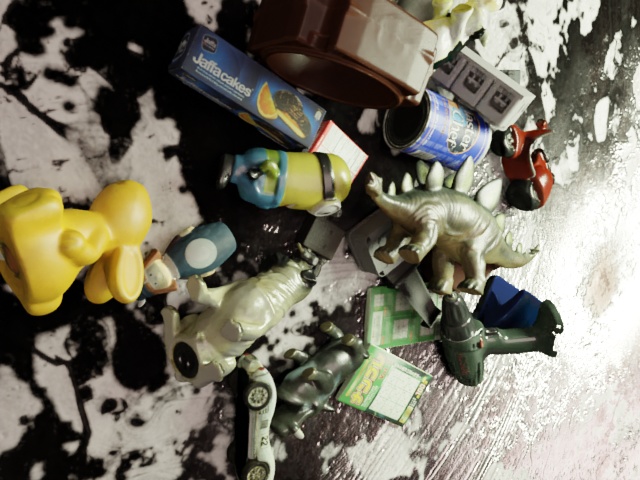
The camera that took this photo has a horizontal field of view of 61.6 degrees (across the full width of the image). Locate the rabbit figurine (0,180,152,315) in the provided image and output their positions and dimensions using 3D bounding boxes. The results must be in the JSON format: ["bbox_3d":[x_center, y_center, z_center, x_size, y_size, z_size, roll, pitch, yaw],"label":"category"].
[{"bbox_3d":[-0.253,-0.002,0.589,0.173,0.122,0.162,-37,111,-44],"label":"rabbit figurine"}]

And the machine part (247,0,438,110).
[{"bbox_3d":[0.027,-0.235,0.674,0.201,0.201,0.087,18,91,-34],"label":"machine part"}]

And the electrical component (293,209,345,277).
[{"bbox_3d":[0.000,-0.003,0.792,0.078,0.045,0.102,38,77,-31],"label":"electrical component"}]

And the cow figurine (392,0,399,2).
[{"bbox_3d":[0.061,-0.346,0.722,0.195,0.127,0.085,-28,110,-29],"label":"cow figurine"}]

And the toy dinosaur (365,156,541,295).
[{"bbox_3d":[0.223,-0.013,0.837,0.471,0.105,0.198,28,75,-40],"label":"toy dinosaur"}]

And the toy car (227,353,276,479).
[{"bbox_3d":[-0.095,0.260,0.760,0.056,0.074,0.201,-2,100,-29],"label":"toy car"}]

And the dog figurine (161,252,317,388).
[{"bbox_3d":[-0.101,0.107,0.729,0.190,0.172,0.121,-14,65,-55],"label":"dog figurine"}]

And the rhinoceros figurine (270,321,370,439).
[{"bbox_3d":[-0.008,0.213,0.816,0.190,0.073,0.111,-42,130,-23],"label":"rhinoceros figurine"}]

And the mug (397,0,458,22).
[{"bbox_3d":[0.151,-0.325,0.821,0.107,0.081,0.109,-51,131,-1],"label":"mug"}]

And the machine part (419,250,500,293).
[{"bbox_3d":[0.247,0.008,0.943,0.179,0.056,0.179,-2,95,-32],"label":"machine part"}]

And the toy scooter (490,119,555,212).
[{"bbox_3d":[0.398,-0.153,1.012,0.135,0.075,0.183,-39,113,-23],"label":"toy scooter"}]

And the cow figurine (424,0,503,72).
[{"bbox_3d":[0.183,-0.290,0.764,0.167,0.068,0.098,-22,136,-6],"label":"cow figurine"}]

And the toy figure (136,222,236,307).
[{"bbox_3d":[-0.182,0.028,0.675,0.154,0.057,0.064,-31,76,-24],"label":"toy figure"}]

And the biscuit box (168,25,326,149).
[{"bbox_3d":[-0.090,-0.189,0.691,0.202,0.059,0.062,27,84,-33],"label":"biscuit box"}]

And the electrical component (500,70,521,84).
[{"bbox_3d":[0.309,-0.268,0.931,0.119,0.075,0.047,-8,104,-28],"label":"electrical component"}]

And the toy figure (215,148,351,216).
[{"bbox_3d":[-0.045,-0.082,0.714,0.180,0.082,0.089,11,117,-18],"label":"toy figure"}]

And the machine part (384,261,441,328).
[{"bbox_3d":[0.155,0.082,0.898,0.084,0.039,0.138,-38,101,-38],"label":"machine part"}]

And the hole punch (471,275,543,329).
[{"bbox_3d":[0.371,0.143,1.040,0.142,0.092,0.115,28,86,-37],"label":"hole punch"}]

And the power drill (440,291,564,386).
[{"bbox_3d":[0.317,0.164,0.953,0.207,0.086,0.231,-13,127,-5],"label":"power drill"}]
